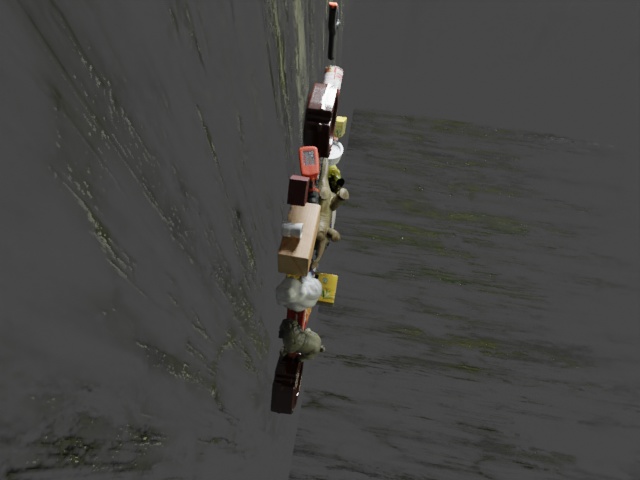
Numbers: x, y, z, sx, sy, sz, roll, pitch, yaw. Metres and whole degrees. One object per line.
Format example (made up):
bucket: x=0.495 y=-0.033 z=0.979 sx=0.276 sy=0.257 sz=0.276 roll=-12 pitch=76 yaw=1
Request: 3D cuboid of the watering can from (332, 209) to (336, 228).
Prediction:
watering can: x=0.007 y=-0.111 z=2.199 sx=0.353 sy=0.104 sz=0.221 roll=-109 pitch=-155 yaw=-70

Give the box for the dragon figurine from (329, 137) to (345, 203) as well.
dragon figurine: x=0.045 y=-0.285 z=2.342 sx=0.249 sy=0.122 sz=0.400 roll=-89 pitch=-176 yaw=-50

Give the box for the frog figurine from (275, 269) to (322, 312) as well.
frog figurine: x=-0.064 y=0.159 z=1.508 sx=0.160 sy=0.137 sz=0.122 roll=-61 pitch=143 yaw=-81
